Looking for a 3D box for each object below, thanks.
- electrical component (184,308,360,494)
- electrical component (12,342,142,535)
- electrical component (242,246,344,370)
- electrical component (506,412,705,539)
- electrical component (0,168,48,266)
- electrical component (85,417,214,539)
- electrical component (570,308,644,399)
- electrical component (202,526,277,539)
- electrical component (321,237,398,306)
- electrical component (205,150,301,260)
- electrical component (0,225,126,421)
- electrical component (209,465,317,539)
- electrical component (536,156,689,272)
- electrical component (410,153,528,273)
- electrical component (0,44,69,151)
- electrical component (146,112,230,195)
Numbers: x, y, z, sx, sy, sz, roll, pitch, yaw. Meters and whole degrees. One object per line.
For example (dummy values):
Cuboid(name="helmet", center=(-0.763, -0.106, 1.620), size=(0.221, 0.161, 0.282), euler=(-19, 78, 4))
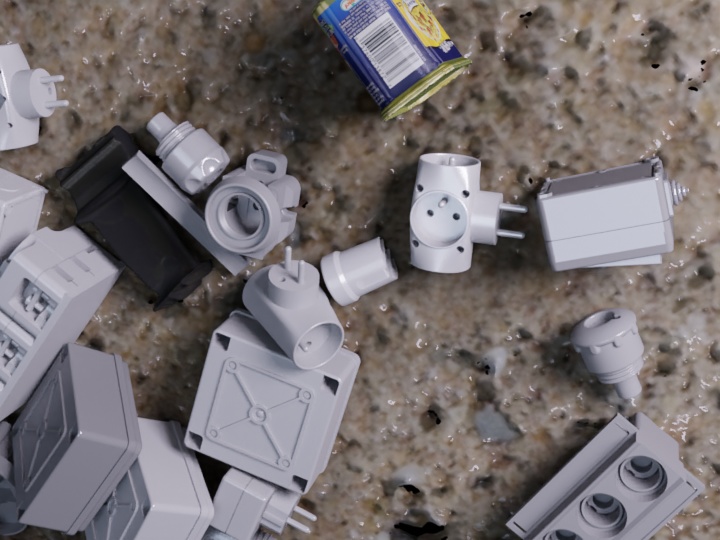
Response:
Cuboid(name="electrical component", center=(-0.069, 0.101, 0.835), size=(0.109, 0.056, 0.108), euler=(21, 111, 9))
Cuboid(name="electrical component", center=(-0.229, 0.134, 0.858), size=(0.056, 0.108, 0.108), euler=(22, 117, -33))
Cuboid(name="electrical component", center=(-0.048, 0.020, 0.786), size=(0.077, 0.044, 0.079), euler=(44, 142, 40))
Cuboid(name="electrical component", center=(0.177, 0.164, 0.781), size=(0.079, 0.063, 0.121), euler=(40, 113, 1))
Cuboid(name="electrical component", center=(-0.300, -0.028, 0.857), size=(0.061, 0.061, 0.096), euler=(23, 111, 8))
Cuboid(name="electrical component", center=(-0.173, 0.192, 0.861), size=(0.056, 0.108, 0.108), euler=(15, 116, -33))
Cuboid(name="electrical component", center=(0.180, 0.061, 0.760), size=(0.048, 0.048, 0.062), euler=(-20, 107, 20))
Cuboid(name="electrical component", center=(-0.098, 0.222, 0.889), size=(0.078, 0.040, 0.040), euler=(22, 111, 8))
Cuboid(name="electrical component", center=(0.000, 0.000, 0.794), size=(0.046, 0.040, 0.040), euler=(-23, 99, 15))
Cuboid(name="electrical component", center=(-0.080, -0.044, 0.793), size=(0.058, 0.057, 0.078), euler=(15, 110, 11))
Cuboid(name="electrical component", center=(-0.265, 0.043, 0.854), size=(0.062, 0.089, 0.150), euler=(39, 113, 1))
Cuboid(name="electrical component", center=(-0.071, 0.185, 0.856), size=(0.077, 0.065, 0.047), euler=(27, 112, 7))
Cuboid(name="electrical component", center=(0.173, -0.035, 0.722), size=(0.096, 0.061, 0.061), euler=(-10, 104, 18))
Cuboid(name="electrical component", center=(0.078, -0.038, 0.757), size=(0.079, 0.044, 0.077), euler=(8, 108, 13))
Cuboid(name="electrical component", center=(-0.260, -0.134, 0.823), size=(0.079, 0.043, 0.077), euler=(-3, 106, 16))
Cuboid(name="electrical component", center=(-0.132, -0.090, 0.801), size=(0.062, 0.043, 0.043), euler=(45, 113, 1))
